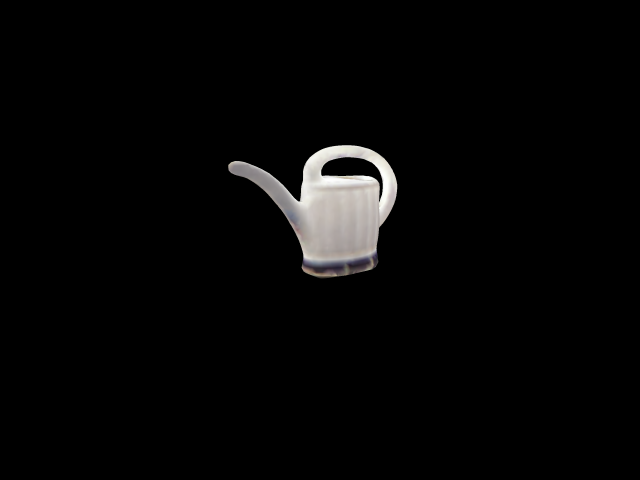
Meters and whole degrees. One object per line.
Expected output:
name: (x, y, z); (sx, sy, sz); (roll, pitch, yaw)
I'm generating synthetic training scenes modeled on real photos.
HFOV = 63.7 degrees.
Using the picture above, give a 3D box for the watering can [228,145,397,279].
watering can: (0.003, -0.043, 0.850); (0.349, 0.222, 0.104); (-9, 13, -39)
